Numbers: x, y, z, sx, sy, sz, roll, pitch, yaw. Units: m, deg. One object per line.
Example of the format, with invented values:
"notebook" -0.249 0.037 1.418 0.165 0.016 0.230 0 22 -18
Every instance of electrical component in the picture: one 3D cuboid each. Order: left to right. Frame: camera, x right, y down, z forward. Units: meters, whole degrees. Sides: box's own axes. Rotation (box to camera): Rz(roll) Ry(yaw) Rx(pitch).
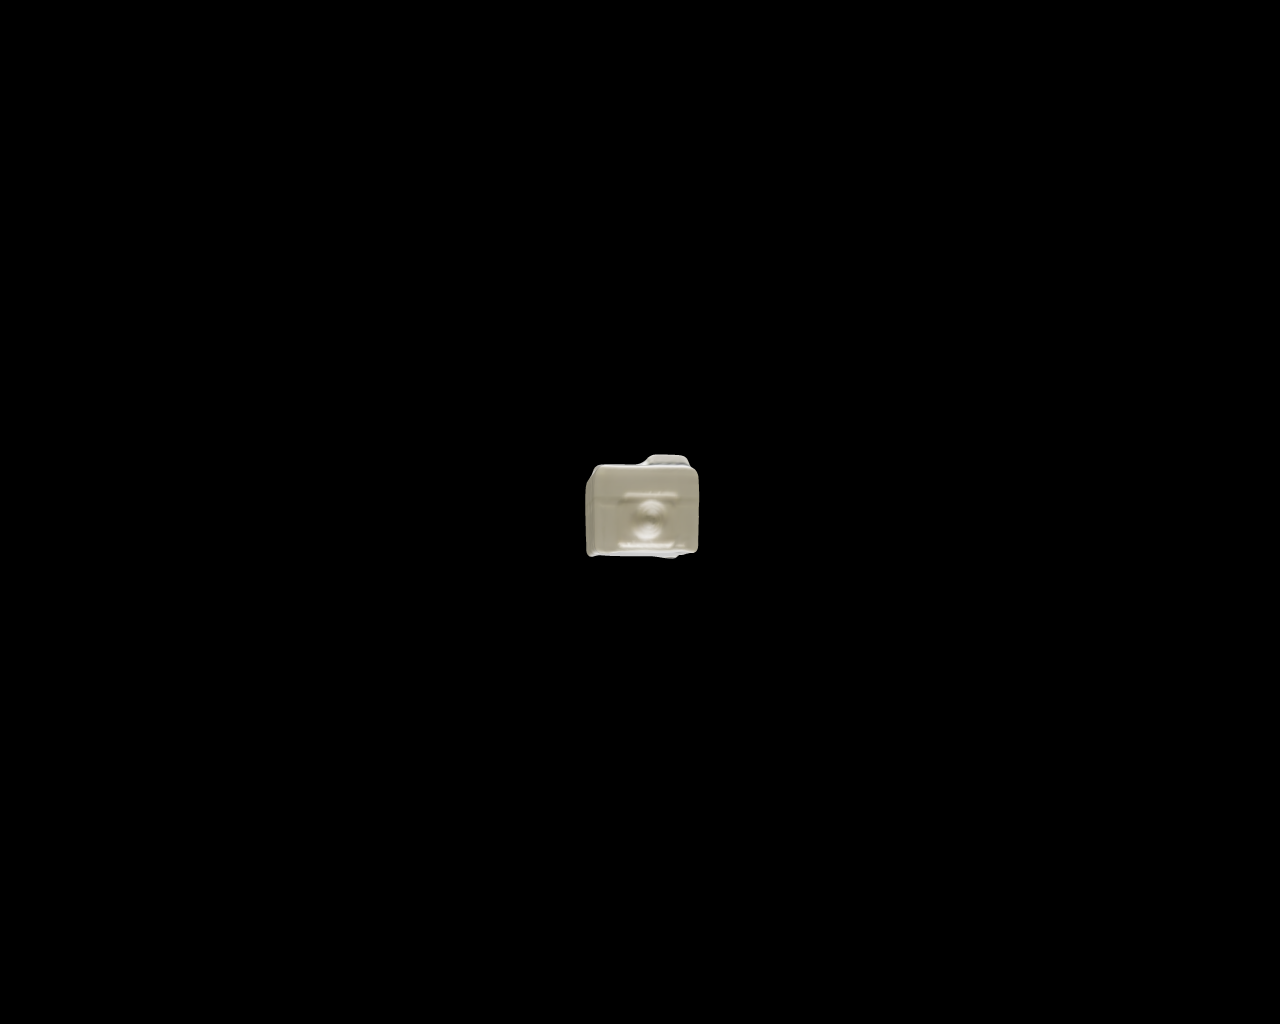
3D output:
"electrical component" 0.001 -0.003 0.650 0.062 0.061 0.096 1 -4 -7
